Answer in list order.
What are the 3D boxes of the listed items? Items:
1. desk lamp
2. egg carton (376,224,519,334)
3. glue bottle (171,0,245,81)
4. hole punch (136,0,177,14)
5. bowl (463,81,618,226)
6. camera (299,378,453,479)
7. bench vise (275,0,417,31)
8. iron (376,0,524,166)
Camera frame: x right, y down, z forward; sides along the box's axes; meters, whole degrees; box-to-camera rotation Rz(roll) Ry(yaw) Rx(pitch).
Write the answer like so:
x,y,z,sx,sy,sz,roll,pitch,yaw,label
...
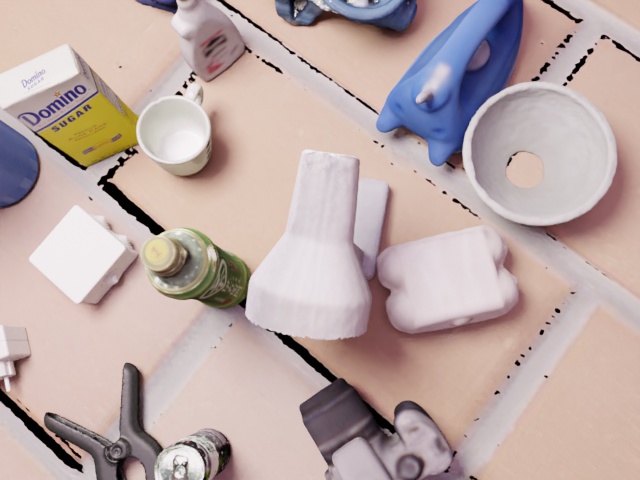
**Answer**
x,y,z,sx,sy,sz,roll,pitch,yaw,label
0.006,0.002,0.599,0.117,0.213,0.203,9,81,8,desk lamp
0.144,0.046,0.651,0.150,0.069,0.107,-14,79,3,egg carton
-0.142,-0.257,0.681,0.078,0.173,0.037,-44,78,-3,glue bottle
-0.205,-0.363,0.749,0.108,0.091,0.101,18,82,9,hole punch
0.245,-0.091,0.664,0.167,0.075,0.167,-1,80,5,bowl
0.049,0.213,0.614,0.143,0.101,0.136,-33,78,-1,camera
0.010,-0.314,0.653,0.207,0.220,0.121,-5,79,5,bench vise
0.173,-0.222,0.660,0.118,0.141,0.258,33,85,11,iron
